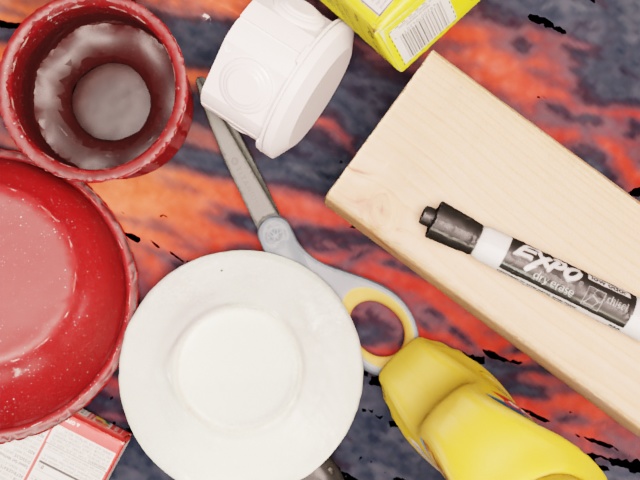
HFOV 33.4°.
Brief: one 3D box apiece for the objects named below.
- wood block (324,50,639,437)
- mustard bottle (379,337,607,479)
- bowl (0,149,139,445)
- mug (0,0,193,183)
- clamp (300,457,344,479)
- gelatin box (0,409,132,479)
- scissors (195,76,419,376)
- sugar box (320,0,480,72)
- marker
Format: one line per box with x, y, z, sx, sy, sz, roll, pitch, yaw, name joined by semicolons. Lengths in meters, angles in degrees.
0.111;0.006;0.551;0.206;0.090;0.091;36;90;1;wood block
0.086;0.106;0.493;0.058;0.192;0.096;-42;101;-1;mustard bottle
-0.171;0.022;0.544;0.162;0.055;0.162;3;77;-14;bowl
-0.110;-0.086;0.556;0.093;0.081;0.117;3;90;0;mug
-0.003;0.172;0.574;0.164;0.036;0.210;-26;87;4;clamp
-0.156;0.130;0.581;0.073;0.030;0.089;27;89;-1;gelatin box
-0.004;0.001;0.588;0.096;0.016;0.202;-10;90;-1;scissors
0.013;-0.173;0.540;0.093;0.048;0.176;-42;60;0;sugar box
0.102;0.014;0.495;0.121;0.020;0.020;26;90;1;marker
